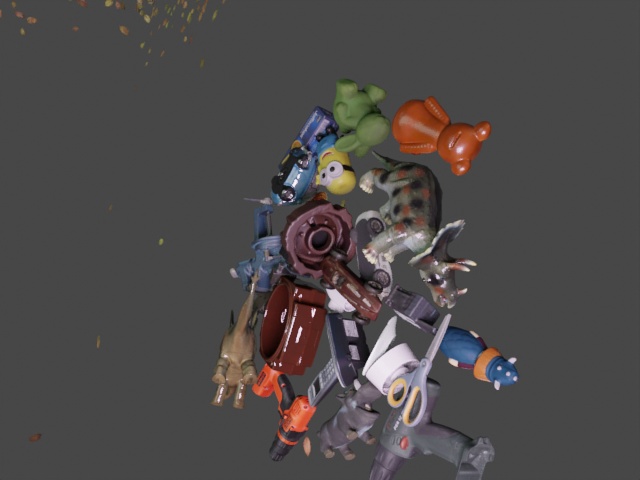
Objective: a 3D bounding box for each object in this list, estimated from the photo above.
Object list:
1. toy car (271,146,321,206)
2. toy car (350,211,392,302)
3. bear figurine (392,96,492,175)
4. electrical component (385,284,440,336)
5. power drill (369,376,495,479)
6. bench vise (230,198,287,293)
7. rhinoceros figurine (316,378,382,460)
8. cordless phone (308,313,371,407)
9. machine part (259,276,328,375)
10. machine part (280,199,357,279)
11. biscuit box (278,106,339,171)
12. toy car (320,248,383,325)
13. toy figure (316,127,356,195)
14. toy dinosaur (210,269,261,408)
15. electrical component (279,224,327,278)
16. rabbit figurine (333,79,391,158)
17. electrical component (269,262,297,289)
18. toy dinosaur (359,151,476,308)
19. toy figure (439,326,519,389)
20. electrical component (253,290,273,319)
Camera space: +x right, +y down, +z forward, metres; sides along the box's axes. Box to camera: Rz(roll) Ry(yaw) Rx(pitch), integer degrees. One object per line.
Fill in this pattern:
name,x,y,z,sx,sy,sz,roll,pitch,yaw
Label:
toy car,-0.051,-0.151,1.360,0.161,0.103,0.109,-58,31,11
toy car,0.110,0.035,1.140,0.073,0.056,0.201,-30,59,50
bear figurine,0.240,-0.200,1.038,0.196,0.132,0.120,32,105,32
electrical component,0.184,0.134,0.993,0.048,0.074,0.119,-54,33,-10
power drill,0.187,0.366,0.924,0.207,0.086,0.232,18,89,59
bench vise,-0.145,0.012,1.397,0.224,0.129,0.240,-21,69,41
rhinoceros figurine,0.066,0.357,1.079,0.190,0.073,0.112,-56,31,25
cordless phone,0.021,0.261,1.149,0.184,0.088,0.147,-56,31,34
machine part,-0.068,0.193,1.240,0.201,0.087,0.201,-159,84,-71
machine part,-0.002,-0.004,1.195,0.179,0.179,0.056,-67,28,9
biscuit box,-0.029,-0.246,1.404,0.202,0.059,0.063,-54,42,23
toy car,0.058,0.094,1.108,0.202,0.053,0.089,46,120,49
toy figure,0.038,-0.189,1.289,0.082,0.089,0.180,122,150,-43
toy dinosaur,-0.204,0.269,1.333,0.470,0.105,0.199,114,163,-44
electrical component,-0.027,0.020,1.267,0.058,0.115,0.134,40,110,54
rabbit figurine,0.090,-0.265,1.214,0.159,0.121,0.170,-61,36,27
electrical component,-0.089,0.089,1.311,0.094,0.063,0.021,111,157,-44
toy dinosaur,0.181,-0.069,1.049,0.192,0.131,0.405,-25,54,30
toy figure,0.266,0.195,0.895,0.155,0.058,0.064,31,107,46
electrical component,-0.147,0.174,1.423,0.102,0.045,0.078,-1,49,48
